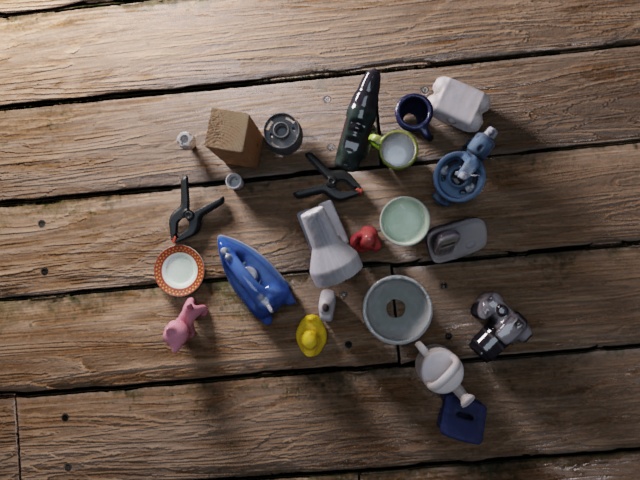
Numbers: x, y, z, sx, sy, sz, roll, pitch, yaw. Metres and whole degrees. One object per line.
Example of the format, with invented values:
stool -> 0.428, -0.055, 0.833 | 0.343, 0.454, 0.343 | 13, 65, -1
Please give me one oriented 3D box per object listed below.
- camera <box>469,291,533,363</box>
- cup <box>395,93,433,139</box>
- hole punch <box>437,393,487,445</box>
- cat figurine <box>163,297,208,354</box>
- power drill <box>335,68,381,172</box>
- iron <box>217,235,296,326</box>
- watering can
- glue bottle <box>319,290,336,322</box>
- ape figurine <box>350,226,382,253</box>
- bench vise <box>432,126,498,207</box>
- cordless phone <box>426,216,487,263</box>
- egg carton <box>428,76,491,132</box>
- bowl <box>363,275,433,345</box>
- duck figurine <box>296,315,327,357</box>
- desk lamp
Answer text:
camera -> 0.414, 0.215, 1.368 | 0.143, 0.101, 0.137 | 45, 90, 4
cup -> 0.234, -0.293, 1.406 | 0.091, 0.095, 0.118 | -31, 86, 1
hole punch -> 0.337, 0.423, 1.366 | 0.108, 0.091, 0.101 | 15, 88, 4
cat figurine -> -0.337, 0.207, 1.396 | 0.067, 0.118, 0.128 | 27, 89, 4
power drill -> 0.092, -0.267, 1.355 | 0.075, 0.208, 0.230 | 16, 88, 4
iron -> -0.178, 0.084, 1.383 | 0.118, 0.141, 0.258 | -41, 86, 0
watering can -> 0.287, 0.307, 1.323 | 0.173, 0.194, 0.101 | 27, 89, 4
glue bottle -> 0.016, 0.158, 1.354 | 0.037, 0.173, 0.078 | 2, 87, 3
ape figurine -> 0.115, 0.002, 1.398 | 0.078, 0.092, 0.076 | 29, 89, 4
bench vise -> 0.338, -0.184, 1.333 | 0.121, 0.220, 0.207 | 18, 88, 4
cordless phone -> 0.327, -0.005, 1.342 | 0.147, 0.185, 0.094 | -21, 86, 2
egg carton -> 0.340, -0.334, 1.416 | 0.150, 0.069, 0.107 | 23, 88, 4
bowl -> 0.186, 0.168, 1.395 | 0.167, 0.075, 0.167 | 0, 87, 3
duck figurine -> -0.023, 0.236, 1.395 | 0.077, 0.086, 0.105 | 2, 87, 3
desk lamp -> 0.012, 0.005, 1.342 | 0.118, 0.213, 0.203 | -23, 86, 2
